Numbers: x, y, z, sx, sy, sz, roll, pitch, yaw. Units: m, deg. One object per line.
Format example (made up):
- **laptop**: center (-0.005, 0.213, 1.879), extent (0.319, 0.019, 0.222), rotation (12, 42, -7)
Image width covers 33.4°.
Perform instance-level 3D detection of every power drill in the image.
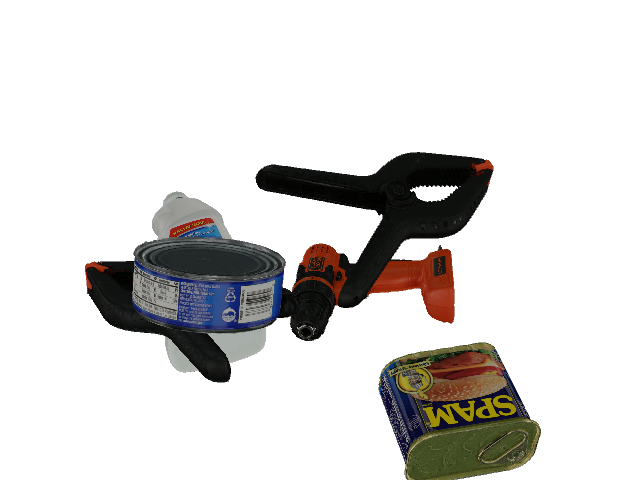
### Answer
- **power drill**: center (0.060, 0.059, 1.234), extent (0.187, 0.057, 0.184), rotation (1, 28, 6)

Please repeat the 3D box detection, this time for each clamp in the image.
- **clamp**: center (-0.106, 0.049, 0.844), extent (0.172, 0.039, 0.120), rotation (24, 29, 27)
- **clamp**: center (0.066, -0.023, 0.936), extent (0.209, 0.165, 0.036), rotation (-13, -38, -18)

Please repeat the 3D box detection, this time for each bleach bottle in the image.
- **bleach bottle**: center (-0.135, 0.028, 1.122), extent (0.102, 0.068, 0.251), rotation (-12, 38, -13)

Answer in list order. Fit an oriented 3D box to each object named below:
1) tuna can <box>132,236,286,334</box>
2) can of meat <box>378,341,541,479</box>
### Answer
- **tuna can**: center (-0.064, 0.024, 0.606), extent (0.086, 0.034, 0.086), rotation (5, 13, -1)
- **can of meat**: center (0.101, 0.128, 0.803), extent (0.102, 0.057, 0.084), rotation (-7, 42, -12)
